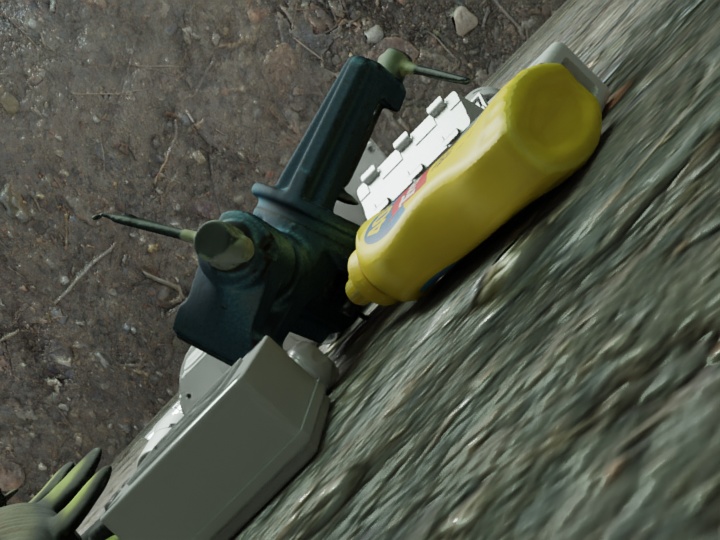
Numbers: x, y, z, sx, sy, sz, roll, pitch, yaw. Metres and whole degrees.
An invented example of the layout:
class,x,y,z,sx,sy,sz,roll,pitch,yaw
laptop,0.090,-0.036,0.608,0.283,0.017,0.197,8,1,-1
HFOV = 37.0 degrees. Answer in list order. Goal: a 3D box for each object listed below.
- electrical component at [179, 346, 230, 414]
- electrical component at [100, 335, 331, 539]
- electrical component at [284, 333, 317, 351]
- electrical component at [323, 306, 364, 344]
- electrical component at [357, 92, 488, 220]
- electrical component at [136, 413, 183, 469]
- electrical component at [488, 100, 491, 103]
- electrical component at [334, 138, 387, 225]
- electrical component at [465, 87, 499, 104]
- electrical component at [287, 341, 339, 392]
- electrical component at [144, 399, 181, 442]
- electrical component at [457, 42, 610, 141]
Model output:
class,x,y,z,sx,sy,sz,roll,pitch,yaw
electrical component,-0.090,0.083,0.769,0.080,0.080,0.051,-46,9,4
electrical component,-0.074,0.099,0.582,0.108,0.056,0.108,-45,4,8
electrical component,-0.043,0.030,1.003,0.074,0.052,0.138,-43,5,41
electrical component,-0.016,0.019,0.888,0.081,0.043,0.043,-49,5,-39
electrical component,0.060,-0.080,0.861,0.121,0.063,0.078,-44,44,26
electrical component,-0.148,0.152,0.868,0.055,0.055,0.047,-44,8,30
electrical component,0.115,-0.119,0.913,0.043,0.043,0.081,-49,5,-39
electrical component,-0.004,-0.071,1.159,0.108,0.108,0.056,-47,28,-10
electrical component,0.125,-0.148,1.042,0.055,0.055,0.047,-45,8,11
electrical component,-0.043,0.076,0.665,0.061,0.035,0.035,-49,4,-13
electrical component,-0.152,0.146,0.959,0.059,0.054,0.095,-47,4,-15
electrical component,0.106,-0.092,0.672,0.089,0.050,0.055,-44,5,33
